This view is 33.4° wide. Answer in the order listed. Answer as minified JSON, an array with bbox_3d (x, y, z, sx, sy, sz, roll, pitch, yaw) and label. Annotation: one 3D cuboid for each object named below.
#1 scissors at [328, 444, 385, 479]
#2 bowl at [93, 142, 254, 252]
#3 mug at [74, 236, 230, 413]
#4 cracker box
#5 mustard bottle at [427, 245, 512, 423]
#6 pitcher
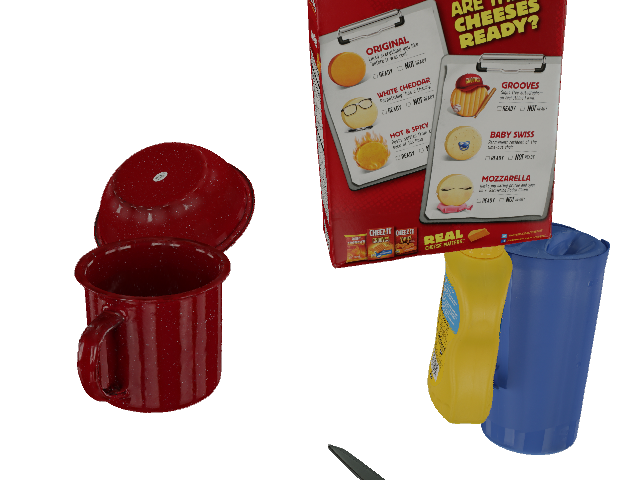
[{"bbox_3d":[0.085,0.152,0.530,0.096,0.016,0.202,-2,23,-23],"label":"scissors"},{"bbox_3d":[-0.147,-0.044,1.022,0.162,0.162,0.055,0,-43,13],"label":"bowl"},{"bbox_3d":[-0.106,0.056,0.646,0.093,0.081,0.117,11,25,20],"label":"mug"},{"bbox_3d":[0.077,-0.095,0.736,0.164,0.214,0.072,-8,32,-5],"label":"cracker box"},{"bbox_3d":[0.132,0.060,0.936,0.058,0.192,0.096,2,30,-2],"label":"mustard bottle"},{"bbox_3d":[0.229,0.108,1.169,0.149,0.243,0.145,5,18,12],"label":"pitcher"}]
